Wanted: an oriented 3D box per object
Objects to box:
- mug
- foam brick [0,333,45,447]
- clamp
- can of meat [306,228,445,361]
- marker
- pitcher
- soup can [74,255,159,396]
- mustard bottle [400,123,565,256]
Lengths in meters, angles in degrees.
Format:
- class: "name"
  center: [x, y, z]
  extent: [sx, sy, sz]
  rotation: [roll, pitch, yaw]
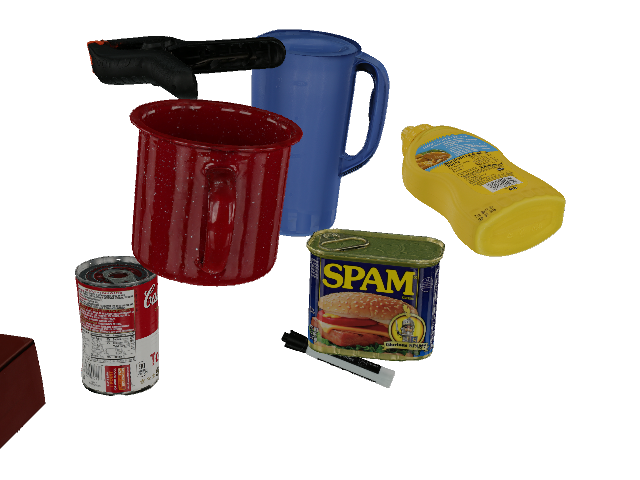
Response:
- class: "mug"
  center: [-0.058, -0.022, 0.576]
  extent: [0.093, 0.081, 0.117]
  rotation: [3, 21, -14]
- class: "foam brick"
  center: [-0.224, 0.101, 0.691]
  extent: [0.053, 0.051, 0.078]
  rotation: [6, 29, 22]
- class: "clamp"
  center: [-0.115, -0.146, 0.860]
  extent: [0.172, 0.039, 0.120]
  rotation: [19, 27, 41]
- class: "can of meat"
  center: [0.040, 0.042, 0.809]
  extent: [0.102, 0.084, 0.057]
  rotation: [5, 19, 10]
- class: "marker"
  center: [0.017, 0.120, 1.093]
  extent: [0.121, 0.020, 0.020]
  rotation: [21, 2, 5]
- class: "pitcher"
  center: [-0.015, -0.131, 1.318]
  extent: [0.144, 0.243, 0.149]
  rotation: [-10, 27, -29]
- class: "soup can"
  center: [-0.171, 0.072, 0.902]
  extent: [0.068, 0.102, 0.068]
  rotation: [1, 18, -1]
- class: "mustard bottle"
  center: [0.131, -0.058, 0.984]
  extent: [0.096, 0.058, 0.192]
  rotation: [-18, 38, -21]
